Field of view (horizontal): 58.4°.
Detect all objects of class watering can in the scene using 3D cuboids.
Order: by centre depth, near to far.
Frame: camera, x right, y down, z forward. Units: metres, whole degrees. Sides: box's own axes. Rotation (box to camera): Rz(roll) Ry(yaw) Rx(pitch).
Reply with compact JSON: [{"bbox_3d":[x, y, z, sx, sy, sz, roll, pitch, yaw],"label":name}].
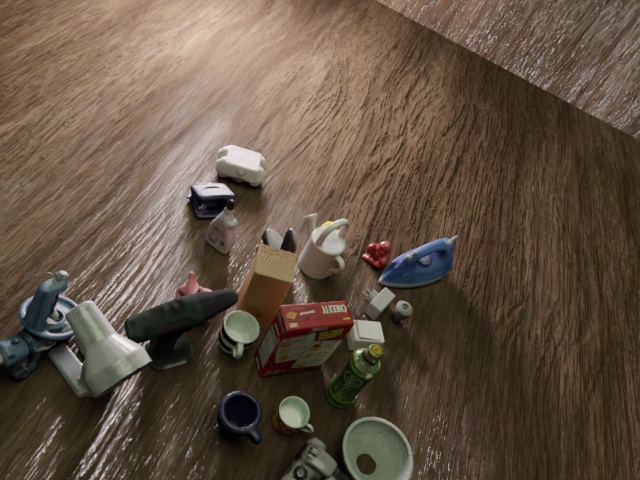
[{"bbox_3d":[0.012,0.006,1.535,0.172,0.194,0.101,37,45,8],"label":"watering can"}]

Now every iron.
[{"bbox_3d":[0.294,0.056,1.667,0.259,0.141,0.118,-16,59,-36],"label":"iron"}]

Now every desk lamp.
[{"bbox_3d":[-0.431,0.225,1.107,0.203,0.213,0.118,44,47,15],"label":"desk lamp"}]

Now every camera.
[{"bbox_3d":[-0.002,0.492,1.162,0.136,0.100,0.143,36,45,7],"label":"camera"}]

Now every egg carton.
[{"bbox_3d":[-0.234,-0.220,1.703,0.150,0.069,0.107,15,46,-14],"label":"egg carton"}]

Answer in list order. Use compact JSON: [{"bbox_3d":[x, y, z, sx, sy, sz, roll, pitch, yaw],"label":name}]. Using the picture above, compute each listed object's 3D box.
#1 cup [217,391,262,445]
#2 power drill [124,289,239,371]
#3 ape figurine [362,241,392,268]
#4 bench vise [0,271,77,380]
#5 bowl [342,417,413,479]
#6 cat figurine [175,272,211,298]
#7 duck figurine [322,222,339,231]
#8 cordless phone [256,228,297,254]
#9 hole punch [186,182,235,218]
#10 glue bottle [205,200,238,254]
[{"bbox_3d":[-0.166,0.383,1.183,0.092,0.095,0.117,-25,65,-39],"label":"cup"},{"bbox_3d":[-0.298,0.187,1.210,0.230,0.208,0.075,-12,57,-33],"label":"power drill"},{"bbox_3d":[0.177,0.036,1.663,0.076,0.092,0.077,5,49,-22],"label":"ape figurine"},{"bbox_3d":[-0.536,0.166,1.103,0.121,0.219,0.207,24,45,-5],"label":"bench vise"},{"bbox_3d":[0.115,0.479,1.250,0.168,0.074,0.167,14,46,-15],"label":"bowl"},{"bbox_3d":[-0.281,0.133,1.331,0.067,0.117,0.127,-11,57,-33],"label":"cat figurine"},{"bbox_3d":[0.023,-0.018,1.638,0.105,0.086,0.077,-11,57,-33],"label":"duck figurine"},{"bbox_3d":[-0.095,0.012,1.483,0.094,0.185,0.147,0,51,-26],"label":"cordless phone"},{"bbox_3d":[-0.299,-0.122,1.568,0.109,0.091,0.101,-6,54,-30],"label":"hole punch"},{"bbox_3d":[-0.243,-0.041,1.466,0.078,0.173,0.037,38,45,10],"label":"glue bottle"}]
